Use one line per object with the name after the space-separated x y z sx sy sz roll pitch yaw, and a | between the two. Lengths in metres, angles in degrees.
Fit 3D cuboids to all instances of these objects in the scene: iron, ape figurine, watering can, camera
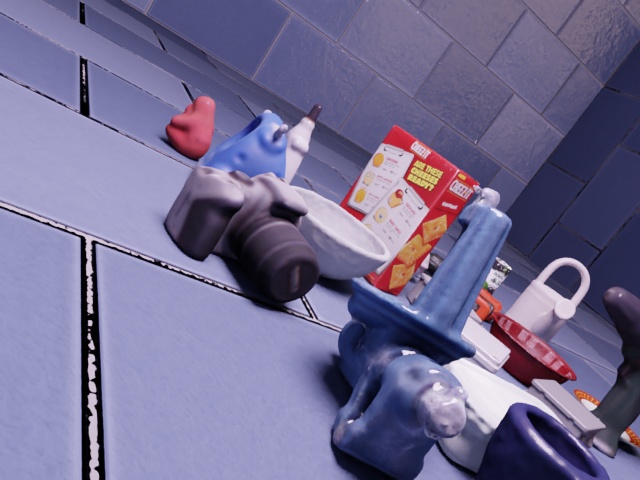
-0.097 -0.127 0.816 0.119 0.141 0.258 29 15 -21 | iron
-0.189 -0.176 0.869 0.078 0.092 0.076 19 21 -47 | ape figurine
0.457 0.126 1.135 0.101 0.194 0.172 30 15 -19 | watering can
-0.063 -0.009 0.593 0.144 0.100 0.136 21 19 -42 | camera

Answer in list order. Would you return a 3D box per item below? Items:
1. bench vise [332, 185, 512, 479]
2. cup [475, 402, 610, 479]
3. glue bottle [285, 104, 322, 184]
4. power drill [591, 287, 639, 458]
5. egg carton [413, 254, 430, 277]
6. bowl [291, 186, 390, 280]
0.100 0.070 0.461 0.122 0.219 0.207 27 16 -29 | bench vise
0.166 0.199 0.446 0.092 0.095 0.117 31 15 -14 | cup
-0.047 -0.137 0.897 0.037 0.173 0.078 26 17 -31 | glue bottle
0.443 0.201 0.830 0.230 0.208 0.075 32 14 -12 | power drill
0.132 0.005 1.050 0.150 0.069 0.107 34 14 -5 | egg carton
0.007 0.003 0.765 0.168 0.074 0.167 32 14 -9 | bowl
